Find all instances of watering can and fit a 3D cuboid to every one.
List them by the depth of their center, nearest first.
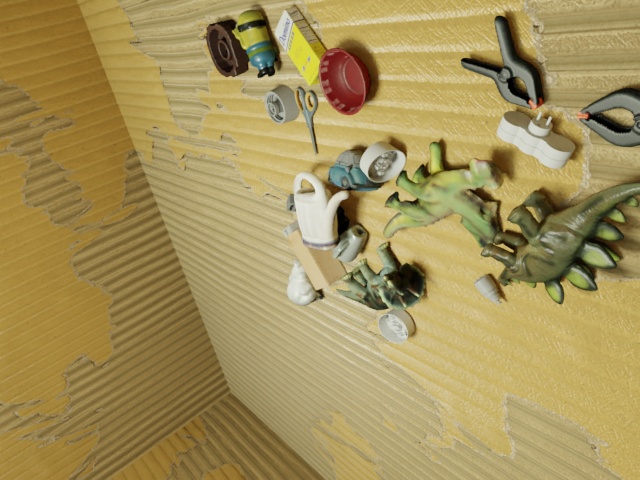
[{"bbox_3d":[0.004,-0.072,1.422,0.351,0.104,0.221,-149,45,-63],"label":"watering can"}]

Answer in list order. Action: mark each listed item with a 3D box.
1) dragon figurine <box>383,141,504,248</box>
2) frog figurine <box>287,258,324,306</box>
[{"bbox_3d":[0.282,-0.062,1.153,0.245,0.124,0.401,39,150,17],"label":"dragon figurine"},{"bbox_3d":[-0.071,0.153,1.849,0.140,0.123,0.156,51,167,53],"label":"frog figurine"}]
